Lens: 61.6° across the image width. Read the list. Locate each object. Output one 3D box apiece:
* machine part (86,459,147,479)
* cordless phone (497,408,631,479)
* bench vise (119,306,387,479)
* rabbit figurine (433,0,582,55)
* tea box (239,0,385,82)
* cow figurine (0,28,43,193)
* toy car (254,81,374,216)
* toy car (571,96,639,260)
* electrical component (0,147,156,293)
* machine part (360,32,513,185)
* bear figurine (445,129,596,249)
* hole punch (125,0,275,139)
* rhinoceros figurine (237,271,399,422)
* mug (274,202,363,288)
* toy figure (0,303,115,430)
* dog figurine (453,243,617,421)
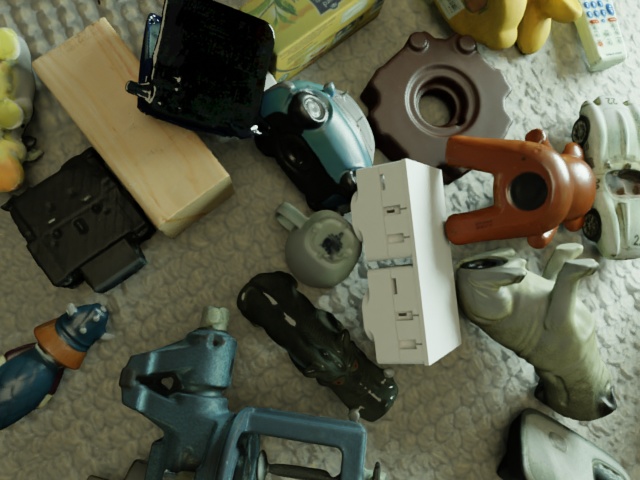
[{"bbox_3d":[-0.116,0.278,0.533,0.243,0.079,0.079,18,81,-3],"label":"machine part"},{"bbox_3d":[0.271,0.249,0.525,0.146,0.184,0.088,32,85,-1],"label":"cordless phone"},{"bbox_3d":[-0.059,0.174,0.482,0.241,0.128,0.223,6,65,9],"label":"bench vise"},{"bbox_3d":[0.237,-0.309,0.637,0.162,0.122,0.173,48,62,-1],"label":"rabbit figurine"},{"bbox_3d":[-0.006,-0.257,0.608,0.169,0.098,0.068,-37,88,-11],"label":"tea box"},{"bbox_3d":[-0.336,-0.135,0.567,0.068,0.098,0.167,0,101,-12],"label":"cow figurine"},{"bbox_3d":[0.008,-0.111,0.590,0.161,0.109,0.103,50,59,-11],"label":"toy car"},{"bbox_3d":[0.355,-0.076,0.643,0.073,0.056,0.201,-2,83,-7],"label":"toy car"},{"bbox_3d":[-0.246,-0.013,0.569,0.115,0.058,0.134,-38,87,-8],"label":"electrical component"},{"bbox_3d":[0.137,-0.154,0.631,0.179,0.056,0.179,1,84,-6],"label":"machine part"},{"bbox_3d":[0.228,-0.058,0.593,0.132,0.196,0.120,2,98,30],"label":"bear figurine"},{"bbox_3d":[-0.117,-0.164,0.525,0.142,0.092,0.115,11,93,-34],"label":"hole punch"},{"bbox_3d":[0.000,0.104,0.553,0.190,0.112,0.073,43,77,6],"label":"rhinoceros figurine"},{"bbox_3d":[-0.001,-0.002,0.569,0.081,0.107,0.109,-42,91,-11],"label":"mug"},{"bbox_3d":[-0.281,0.120,0.546,0.154,0.064,0.058,-45,51,-15],"label":"toy figure"},{"bbox_3d":[0.226,0.110,0.592,0.173,0.121,0.190,-2,102,27],"label":"dog figurine"}]
